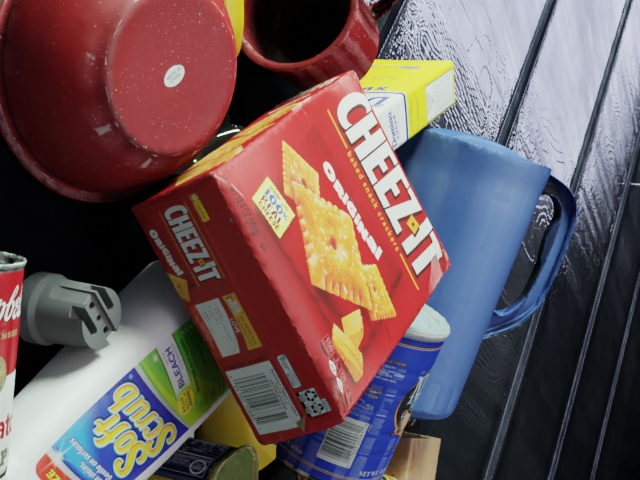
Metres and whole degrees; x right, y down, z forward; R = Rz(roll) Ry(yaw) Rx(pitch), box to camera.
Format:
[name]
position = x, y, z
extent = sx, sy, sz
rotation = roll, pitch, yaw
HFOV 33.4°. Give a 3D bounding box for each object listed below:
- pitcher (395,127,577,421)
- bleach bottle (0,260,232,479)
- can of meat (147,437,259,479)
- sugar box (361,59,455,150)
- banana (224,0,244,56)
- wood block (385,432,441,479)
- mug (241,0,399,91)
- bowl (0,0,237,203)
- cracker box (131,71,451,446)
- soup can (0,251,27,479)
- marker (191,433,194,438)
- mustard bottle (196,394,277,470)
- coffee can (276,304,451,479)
[pitcher]
position = 0.110, 0.030, 0.926
extent = 0.144, 0.149, 0.243
rotation = 5, 105, -57
[bleach bottle]
position = -0.132, 0.116, 0.598
extent = 0.250, 0.068, 0.102
rotation = -50, 136, -46
[can of meat]
position = -0.088, 0.174, 0.678
extent = 0.057, 0.084, 0.102
rotation = -27, 121, -60
[sugar box]
position = 0.037, -0.107, 0.860
extent = 0.176, 0.093, 0.048
rotation = -37, 127, -57
[banana]
position = -0.061, -0.218, 0.691
extent = 0.069, 0.037, 0.198
rotation = 2, 94, -64
[wood block]
position = 0.041, 0.276, 0.972
extent = 0.090, 0.090, 0.206
rotation = 24, 74, -64
[mug]
position = 0.004, -0.158, 0.763
extent = 0.093, 0.117, 0.081
rotation = 66, 13, 18
[bowl]
position = -0.096, -0.095, 0.580
extent = 0.161, 0.055, 0.162
rotation = -20, 117, -45
[cracker box]
position = -0.004, 0.001, 0.681
extent = 0.164, 0.072, 0.213
rotation = 63, 32, -12
[soup can]
position = -0.173, 0.056, 0.488
extent = 0.068, 0.069, 0.102
rotation = -3, 100, -64
[marker]
position = -0.098, 0.163, 0.732
extent = 0.020, 0.020, 0.121
rotation = -4, 100, -64
[mustard bottle]
position = -0.048, 0.101, 0.774
extent = 0.096, 0.058, 0.191
rotation = 69, 35, -71
[coffee can]
position = 0.028, 0.111, 0.839
extent = 0.102, 0.103, 0.140
rotation = -6, 121, -64
